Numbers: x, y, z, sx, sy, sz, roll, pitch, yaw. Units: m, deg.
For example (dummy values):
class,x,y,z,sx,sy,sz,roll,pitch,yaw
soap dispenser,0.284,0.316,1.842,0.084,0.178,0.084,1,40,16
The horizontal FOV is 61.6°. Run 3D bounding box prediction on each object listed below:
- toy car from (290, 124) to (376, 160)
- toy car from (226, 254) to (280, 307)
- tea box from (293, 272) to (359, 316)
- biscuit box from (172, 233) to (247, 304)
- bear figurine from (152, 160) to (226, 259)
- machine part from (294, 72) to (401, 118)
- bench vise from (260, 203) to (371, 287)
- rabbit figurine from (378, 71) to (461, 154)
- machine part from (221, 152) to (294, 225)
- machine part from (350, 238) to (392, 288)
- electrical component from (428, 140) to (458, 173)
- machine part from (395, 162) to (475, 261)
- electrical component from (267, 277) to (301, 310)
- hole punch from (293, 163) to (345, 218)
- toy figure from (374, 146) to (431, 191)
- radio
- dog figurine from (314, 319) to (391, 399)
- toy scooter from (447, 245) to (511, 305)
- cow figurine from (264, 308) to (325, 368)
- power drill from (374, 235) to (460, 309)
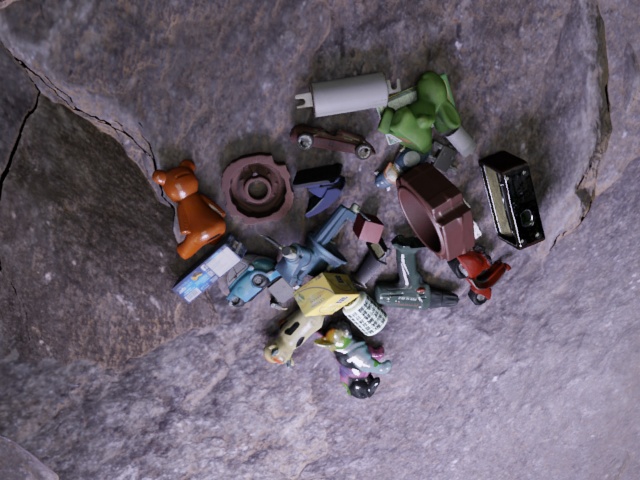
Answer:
class,x,y,z,sx,sy,sz,roll,pitch,yaw
toy car,0.031,-0.230,1.236,0.202,0.089,0.053,8,113,-9
toy car,-0.175,0.088,1.331,0.161,0.109,0.103,-39,84,20
tea box,0.018,0.134,1.324,0.098,0.169,0.068,-36,71,18
biscuit box,-0.268,0.070,1.300,0.203,0.063,0.059,-37,108,23
bear figurine,-0.308,-0.075,1.248,0.196,0.120,0.132,53,141,4
machine part,0.064,-0.326,1.212,0.243,0.079,0.079,-10,112,-5
bench vise,0.004,0.002,1.280,0.240,0.129,0.223,-51,140,8
rabbit figurine,0.241,-0.292,1.214,0.159,0.121,0.170,28,92,-12
machine part,-0.147,-0.123,1.271,0.179,0.056,0.179,-2,110,-6
machine part,0.129,0.057,1.373,0.039,0.084,0.138,10,121,-39
electrical component,0.306,-0.203,1.321,0.094,0.021,0.063,25,105,-15
machine part,0.265,-0.064,1.252,0.087,0.201,0.201,-30,139,-7
electrical component,-0.091,0.132,1.381,0.102,0.045,0.078,-32,113,5
hole punch,0.005,-0.118,1.258,0.116,0.142,0.092,-11,111,11
toy figure,0.195,-0.179,1.298,0.154,0.057,0.064,-40,70,9
radio,0.474,-0.095,1.326,0.073,0.131,0.229,-24,112,-1
dog figurine,0.066,0.312,1.442,0.219,0.108,0.191,26,108,-12
toy scooter,0.427,0.077,1.417,0.135,0.075,0.183,-35,114,6
cow figurine,-0.066,0.244,1.383,0.195,0.127,0.085,-44,107,7
power drill,0.258,0.086,1.401,0.232,0.086,0.207,-3,119,-4
